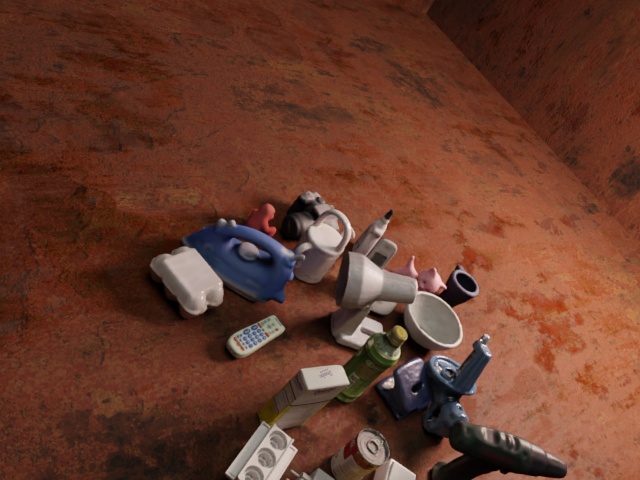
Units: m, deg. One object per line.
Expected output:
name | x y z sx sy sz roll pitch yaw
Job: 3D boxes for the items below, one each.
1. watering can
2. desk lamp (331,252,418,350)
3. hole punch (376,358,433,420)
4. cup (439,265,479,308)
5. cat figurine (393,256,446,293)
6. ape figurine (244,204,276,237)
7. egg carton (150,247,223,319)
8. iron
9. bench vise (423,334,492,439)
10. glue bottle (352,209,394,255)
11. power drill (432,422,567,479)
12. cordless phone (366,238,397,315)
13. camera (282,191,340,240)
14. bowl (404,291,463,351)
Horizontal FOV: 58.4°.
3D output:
watering can | 0.011 0.003 1.351 0.101 0.194 0.173 38 37 2
desk lamp | 0.104 0.137 1.268 0.204 0.213 0.118 23 39 -18
hole punch | 0.197 0.322 1.249 0.109 0.091 0.101 -12 59 -46
cup | 0.375 0.134 1.592 0.092 0.095 0.117 21 40 -21
cat figurine | 0.268 0.100 1.521 0.067 0.117 0.127 -15 60 -47
ape figurine | -0.137 -0.049 1.370 0.076 0.092 0.077 -5 53 -42
egg carton | -0.264 0.083 1.145 0.150 0.069 0.107 47 38 13
iron | -0.162 0.024 1.232 0.259 0.141 0.118 30 37 -10
bench vise | 0.312 0.317 1.241 0.122 0.219 0.207 9 45 -32
glue bottle | 0.142 -0.019 1.499 0.037 0.173 0.078 30 37 -9
power drill | 0.332 0.446 1.129 0.230 0.208 0.075 28 38 -12
cordless phone | 0.151 0.085 1.385 0.148 0.185 0.094 26 38 -15
camera | -0.032 -0.057 1.458 0.137 0.100 0.143 -8 56 -44
bowl | 0.270 0.216 1.436 0.168 0.074 0.167 22 39 -19
